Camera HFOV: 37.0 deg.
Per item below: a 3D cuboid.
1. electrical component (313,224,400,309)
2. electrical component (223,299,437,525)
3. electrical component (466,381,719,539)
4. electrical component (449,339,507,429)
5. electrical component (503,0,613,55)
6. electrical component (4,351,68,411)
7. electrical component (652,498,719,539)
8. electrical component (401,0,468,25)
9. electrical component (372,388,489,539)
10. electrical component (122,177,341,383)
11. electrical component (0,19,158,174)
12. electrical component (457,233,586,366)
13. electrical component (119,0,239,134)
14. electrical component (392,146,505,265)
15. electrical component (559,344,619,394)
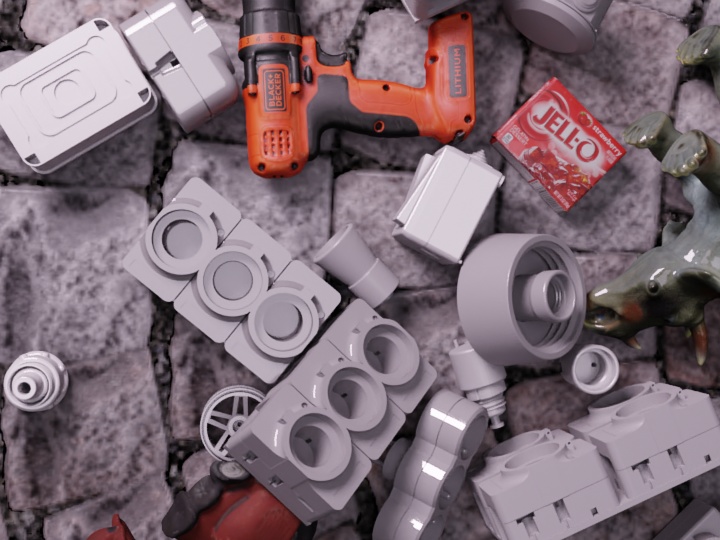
[{"bbox_3d":[0.000,0.000,0.873,0.065,0.044,0.044,45,85,-9],"label":"electrical component"},{"bbox_3d":[-0.018,0.105,0.824,0.089,0.062,0.150,44,54,-5],"label":"electrical component"},{"bbox_3d":[0.185,0.151,0.860,0.186,0.105,0.060,-23,92,-6],"label":"electrical component"},{"bbox_3d":[0.101,0.092,0.883,0.040,0.040,0.078,-18,92,-6],"label":"electrical component"},{"bbox_3d":[0.162,-0.215,0.872,0.080,0.080,0.051,30,82,-6],"label":"electrical component"},{"bbox_3d":[-0.254,0.088,0.832,0.048,0.062,0.048,0,90,-7],"label":"electrical component"},{"bbox_3d":[0.284,0.234,0.886,0.066,0.077,0.047,-42,94,-5],"label":"electrical component"},{"bbox_3d":[0.048,-0.302,0.840,0.105,0.060,0.186,-26,74,-6],"label":"electrical component"},{"bbox_3d":[0.043,0.160,0.871,0.074,0.052,0.138,24,91,27],"label":"electrical component"},{"bbox_3d":[-0.100,0.008,0.850,0.150,0.062,0.089,40,86,-5],"label":"electrical component"},{"bbox_3d":[-0.224,-0.134,0.838,0.113,0.057,0.078,-32,93,-6],"label":"electrical component"},{"bbox_3d":[0.136,0.022,0.852,0.108,0.060,0.108,4,83,-41],"label":"electrical component"},{"bbox_3d":[-0.139,-0.165,0.850,0.059,0.054,0.095,-33,93,-6],"label":"electrical component"},{"bbox_3d":[0.070,-0.059,0.869,0.061,0.062,0.096,28,87,-6],"label":"electrical component"},{"bbox_3d":[0.188,0.081,0.891,0.040,0.046,0.040,0,90,-7],"label":"electrical component"}]
